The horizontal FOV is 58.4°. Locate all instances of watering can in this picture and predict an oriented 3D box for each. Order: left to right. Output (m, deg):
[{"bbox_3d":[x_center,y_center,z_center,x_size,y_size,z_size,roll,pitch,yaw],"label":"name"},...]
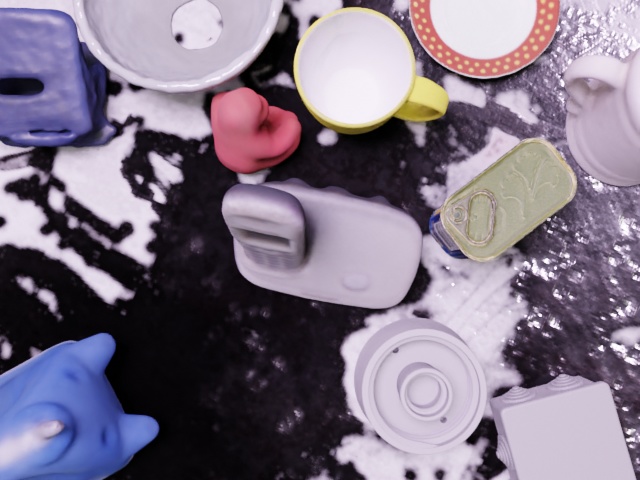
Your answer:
[{"bbox_3d":[0.270,-0.102,0.408,0.173,0.194,0.101,-5,87,1],"label":"watering can"}]

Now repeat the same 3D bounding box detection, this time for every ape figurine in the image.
[{"bbox_3d":[-0.058,-0.095,0.464,0.078,0.092,0.076,44,89,3],"label":"ape figurine"}]

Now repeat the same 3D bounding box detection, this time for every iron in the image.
[{"bbox_3d":[-0.265,0.176,0.430,0.258,0.141,0.118,-29,87,0],"label":"iron"}]

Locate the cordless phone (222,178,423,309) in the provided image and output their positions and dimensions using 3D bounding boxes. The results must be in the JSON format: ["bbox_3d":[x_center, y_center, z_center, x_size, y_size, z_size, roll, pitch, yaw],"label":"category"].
[{"bbox_3d":[0.004,0.001,0.412,0.147,0.185,0.094,8,87,2],"label":"cordless phone"}]

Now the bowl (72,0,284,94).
[{"bbox_3d":[-0.110,-0.195,0.479,0.167,0.074,0.167,0,87,1],"label":"bowl"}]

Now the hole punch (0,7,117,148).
[{"bbox_3d":[-0.235,-0.128,0.469,0.108,0.091,0.101,-1,87,1],"label":"hole punch"}]
